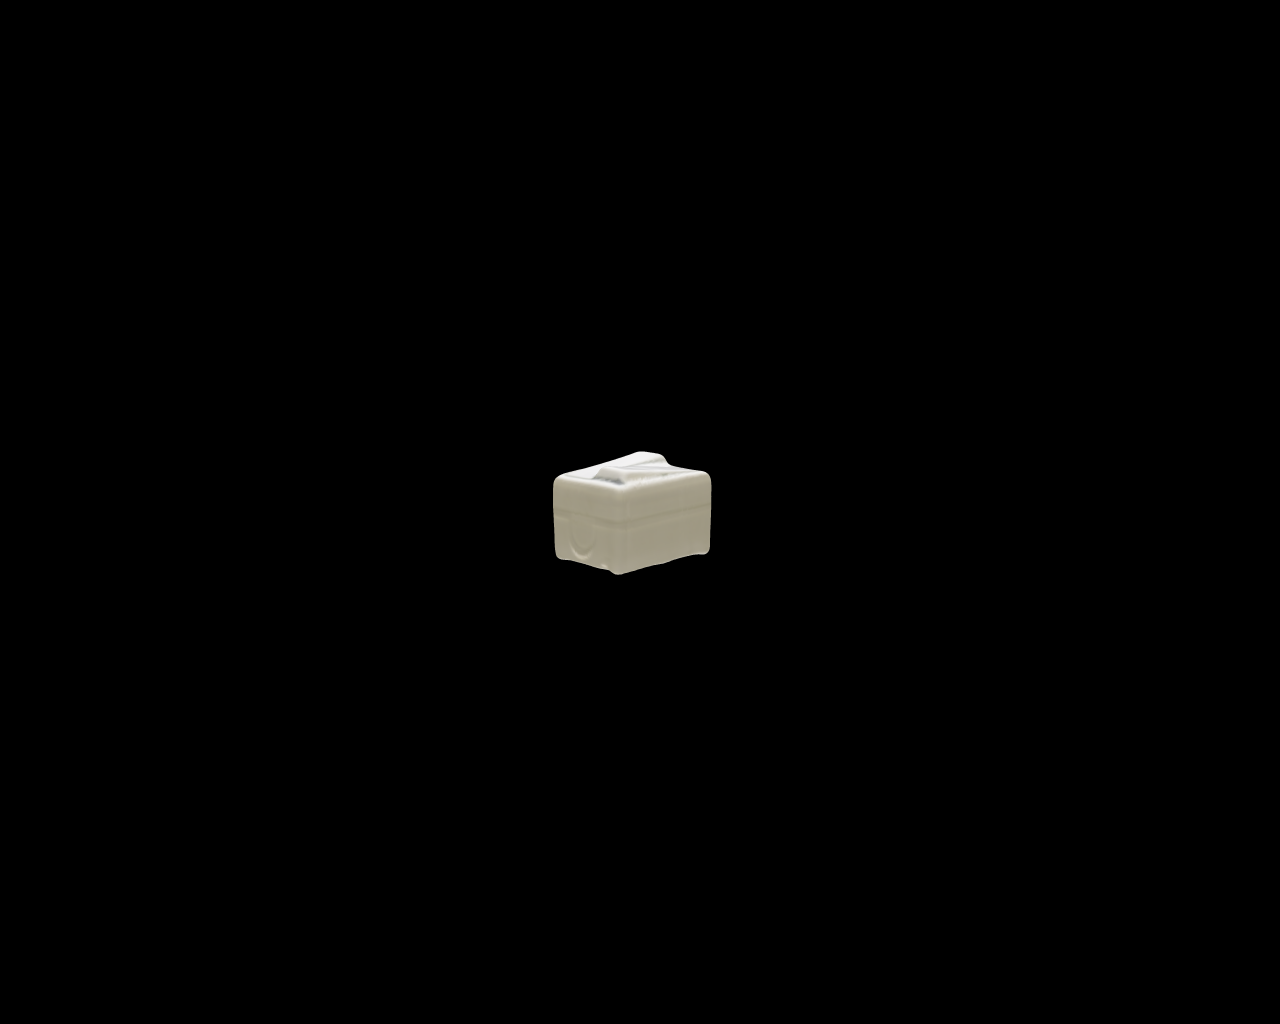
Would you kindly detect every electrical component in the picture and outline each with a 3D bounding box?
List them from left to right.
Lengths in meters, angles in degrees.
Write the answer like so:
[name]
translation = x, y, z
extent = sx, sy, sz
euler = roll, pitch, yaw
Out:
[electrical component]
translation = 0.001, -0.003, 0.650
extent = 0.096, 0.061, 0.062
euler = -11, 17, -42
